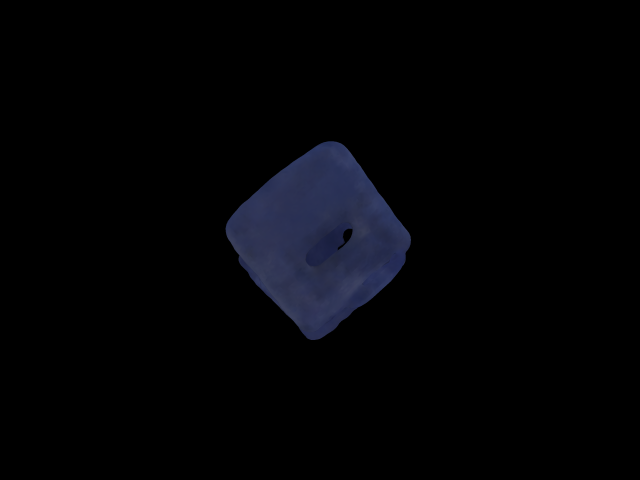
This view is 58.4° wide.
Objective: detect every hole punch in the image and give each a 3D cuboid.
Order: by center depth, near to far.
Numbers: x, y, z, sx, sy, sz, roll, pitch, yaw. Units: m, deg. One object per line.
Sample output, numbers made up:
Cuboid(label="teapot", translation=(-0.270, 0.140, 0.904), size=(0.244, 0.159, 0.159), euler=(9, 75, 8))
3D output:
Cuboid(label="hole punch", translation=(0.004, 0.001, 0.400), size=(0.109, 0.091, 0.101), euler=(-41, 74, -14))
